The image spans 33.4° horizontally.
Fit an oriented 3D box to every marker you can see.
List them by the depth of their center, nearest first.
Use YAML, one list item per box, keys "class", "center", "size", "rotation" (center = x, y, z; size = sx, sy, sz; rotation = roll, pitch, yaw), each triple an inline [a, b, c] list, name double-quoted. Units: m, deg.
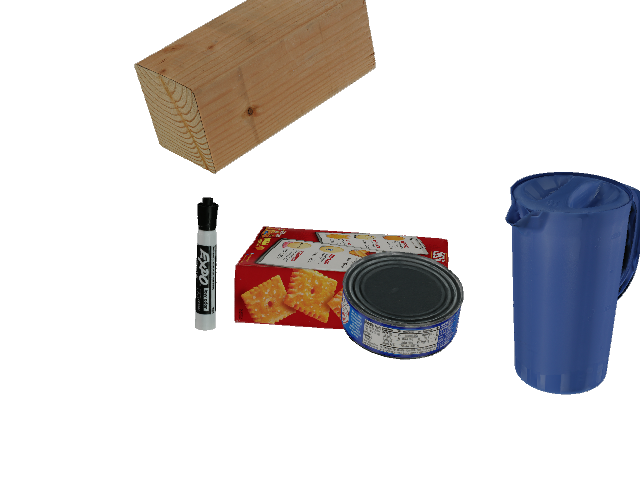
- class: "marker"
  center: [-0.103, 0.021, 0.963]
  size: [0.020, 0.121, 0.020]
  rotation: [2, 13, -1]

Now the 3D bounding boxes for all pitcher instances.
- class: "pitcher"
  center: [0.292, 0.048, 1.236]
  size: [0.149, 0.243, 0.144]
  rotation: [5, 25, 16]

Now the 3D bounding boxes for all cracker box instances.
- class: "cracker box"
  center: [0.027, 0.042, 1.139]
  size: [0.214, 0.072, 0.164]
  rotation: [4, 15, 6]

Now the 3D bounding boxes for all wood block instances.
- class: "wood block"
  center: [-0.055, -0.162, 0.993]
  size: [0.205, 0.091, 0.090]
  rotation: [-36, 44, -27]

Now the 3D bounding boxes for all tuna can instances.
- class: "tuna can"
  center: [0.057, 0.046, 0.760]
  size: [0.086, 0.034, 0.086]
  rotation: [3, 34, -2]
